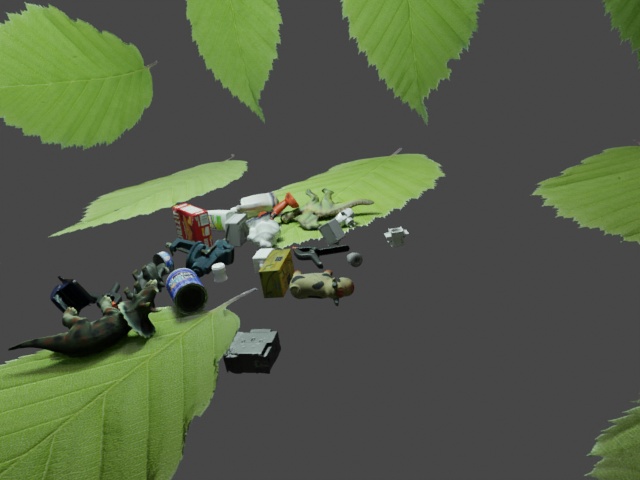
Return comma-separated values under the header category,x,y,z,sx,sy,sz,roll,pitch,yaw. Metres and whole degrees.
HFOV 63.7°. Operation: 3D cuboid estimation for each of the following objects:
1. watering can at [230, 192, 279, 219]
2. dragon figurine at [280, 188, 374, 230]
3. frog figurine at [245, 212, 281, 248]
category,x,y,z,sx,sy,sz,roll,pitch,yaw
watering can,-0.293,-0.152,2.334,0.225,0.104,0.348,-13,5,-10
dragon figurine,0.007,-0.111,2.206,0.410,0.120,0.248,2,40,31
frog figurine,-0.215,-0.015,2.028,0.138,0.120,0.162,-10,54,-28
